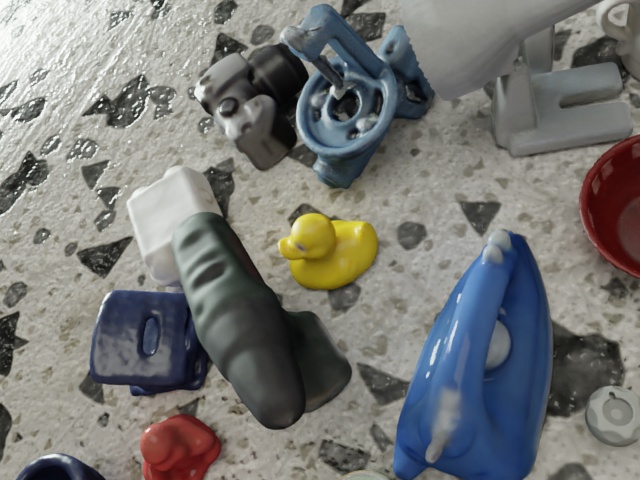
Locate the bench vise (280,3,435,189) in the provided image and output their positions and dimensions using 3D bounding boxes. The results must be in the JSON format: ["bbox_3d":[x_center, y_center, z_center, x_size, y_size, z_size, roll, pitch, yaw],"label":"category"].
[{"bbox_3d":[0.035,-0.186,0.614,0.121,0.220,0.207,14,69,27],"label":"bench vise"}]

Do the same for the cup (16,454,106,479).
[{"bbox_3d":[-0.230,0.269,0.545,0.091,0.095,0.117,-33,56,2],"label":"cup"}]

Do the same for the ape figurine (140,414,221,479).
[{"bbox_3d":[-0.141,0.201,0.550,0.077,0.092,0.076,-18,58,11],"label":"ape figurine"}]

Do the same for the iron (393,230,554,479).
[{"bbox_3d":[0.134,0.080,0.480,0.118,0.142,0.258,10,67,26],"label":"iron"}]

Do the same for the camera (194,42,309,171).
[{"bbox_3d":[-0.078,-0.188,0.731,0.137,0.101,0.142,-39,56,-2],"label":"camera"}]

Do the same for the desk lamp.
[{"bbox_3d":[0.195,-0.185,0.556,0.202,0.214,0.118,-8,61,17],"label":"desk lamp"}]

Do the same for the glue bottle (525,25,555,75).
[{"bbox_3d":[0.229,-0.255,0.605,0.037,0.173,0.078,5,65,24],"label":"glue bottle"}]

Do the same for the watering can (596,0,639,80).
[{"bbox_3d":[0.357,-0.250,0.541,0.173,0.194,0.100,-32,56,2],"label":"watering can"}]

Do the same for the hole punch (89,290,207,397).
[{"bbox_3d":[-0.179,0.106,0.616,0.101,0.091,0.108,-10,60,16],"label":"hole punch"}]

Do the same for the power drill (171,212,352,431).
[{"bbox_3d":[-0.046,0.083,0.507,0.075,0.209,0.229,-37,56,-1],"label":"power drill"}]

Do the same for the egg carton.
[{"bbox_3d":[-0.169,-0.018,0.693,0.107,0.070,0.150,-32,56,2],"label":"egg carton"}]

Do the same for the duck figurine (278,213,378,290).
[{"bbox_3d":[0.006,0.002,0.605,0.104,0.086,0.077,-20,58,10],"label":"duck figurine"}]
